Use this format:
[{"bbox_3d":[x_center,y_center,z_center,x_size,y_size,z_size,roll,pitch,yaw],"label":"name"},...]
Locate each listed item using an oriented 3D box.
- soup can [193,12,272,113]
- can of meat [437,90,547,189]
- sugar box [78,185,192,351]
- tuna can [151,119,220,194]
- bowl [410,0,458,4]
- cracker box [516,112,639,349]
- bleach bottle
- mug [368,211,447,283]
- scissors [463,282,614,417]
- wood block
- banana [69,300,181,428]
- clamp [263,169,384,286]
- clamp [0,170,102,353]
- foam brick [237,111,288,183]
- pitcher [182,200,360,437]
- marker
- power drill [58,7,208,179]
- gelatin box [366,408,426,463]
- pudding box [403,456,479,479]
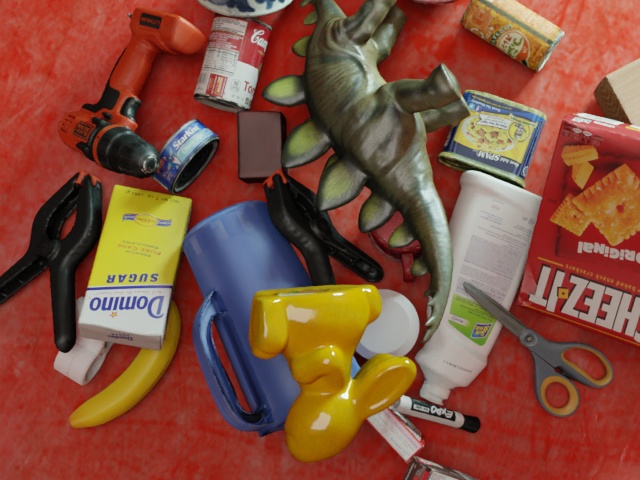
[{"bbox_3d":[-0.101,-0.203,1.225,0.068,0.068,0.102,15,88,7],"label":"soup can"},{"bbox_3d":[0.193,-0.112,1.190,0.102,0.057,0.084,20,86,8],"label":"can of meat"},{"bbox_3d":[-0.204,0.029,1.191,0.093,0.048,0.176,10,60,-3],"label":"sugar box"},{"bbox_3d":[-0.153,-0.094,1.213,0.034,0.086,0.086,39,91,6],"label":"tuna can"},{"bbox_3d":[0.127,-0.329,1.207,0.162,0.055,0.162,-1,76,2],"label":"bowl"},{"bbox_3d":[0.309,-0.009,1.104,0.164,0.072,0.214,20,110,27],"label":"cracker box"},{"bbox_3d":[0.161,0.057,1.174,0.102,0.068,0.251,22,90,-6],"label":"bleach bottle"},{"bbox_3d":[0.095,-0.011,1.180,0.093,0.081,0.117,-1,85,6],"label":"mug"},{"bbox_3d":[0.223,0.126,1.158,0.201,0.016,0.096,24,99,-11],"label":"scissors"},{"bbox_3d":[0.414,-0.177,1.152,0.206,0.090,0.091,-27,83,3],"label":"wood block"},{"bbox_3d":[-0.212,0.143,1.227,0.070,0.037,0.198,30,90,13],"label":"banana"},{"bbox_3d":[-0.008,0.001,1.167,0.171,0.120,0.039,47,118,-1],"label":"clamp"},{"bbox_3d":[-0.300,0.022,1.225,0.165,0.036,0.210,24,82,33],"label":"clamp"},{"bbox_3d":[-0.065,-0.106,1.221,0.051,0.053,0.078,-2,87,6],"label":"foam brick"},{"bbox_3d":[-0.063,0.086,1.163,0.145,0.149,0.243,-28,80,5],"label":"pitcher"},{"bbox_3d":[0.128,0.190,1.160,0.121,0.020,0.020,21,88,-31],"label":"marker"},{"bbox_3d":[-0.204,-0.165,1.202,0.185,0.057,0.187,25,82,44],"label":"power drill"},{"bbox_3d":[0.075,0.200,1.170,0.030,0.073,0.089,-45,83,2],"label":"gelatin box"},{"bbox_3d":[0.127,0.291,1.143,0.113,0.039,0.090,27,89,-35],"label":"pudding box"}]
